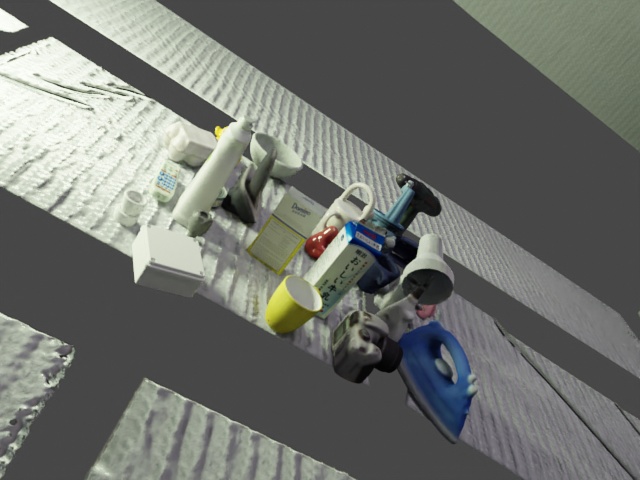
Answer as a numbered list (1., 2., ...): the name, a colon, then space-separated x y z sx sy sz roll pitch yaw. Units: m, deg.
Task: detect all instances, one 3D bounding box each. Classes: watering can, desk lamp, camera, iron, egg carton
1. watering can: 0.074 -0.065 1.484 0.101 0.194 0.173 41 24 6
2. desk lamp: 0.227 0.094 1.393 0.118 0.213 0.203 32 25 -14
3. camera: 0.104 0.216 1.148 0.137 0.100 0.143 31 25 -15
4. iron: 0.263 0.278 1.208 0.119 0.141 0.257 17 32 -39
5. egg carton: -0.305 -0.226 1.395 0.151 0.069 0.107 12 35 -44

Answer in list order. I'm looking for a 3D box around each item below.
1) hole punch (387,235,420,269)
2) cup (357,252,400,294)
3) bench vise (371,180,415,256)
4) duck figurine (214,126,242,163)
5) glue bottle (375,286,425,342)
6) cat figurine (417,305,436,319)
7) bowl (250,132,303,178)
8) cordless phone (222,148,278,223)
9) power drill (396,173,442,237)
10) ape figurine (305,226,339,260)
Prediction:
1. hole punch: 0.258 0.026 1.701 0.109 0.091 0.101 33 25 -10
2. cup: 0.137 0.095 1.410 0.092 0.095 0.117 32 25 -14
3. bench vise: 0.210 -0.053 1.617 0.122 0.219 0.207 21 29 -33
4. duck figurine: -0.244 -0.255 1.509 0.104 0.086 0.077 37 24 -3
5. glue bottle: 0.169 0.164 1.240 0.037 0.173 0.078 11 36 -45
6. cat figurine: 0.280 0.127 1.524 0.127 0.117 0.067 47 26 19
7. bowl: -0.135 -0.228 1.625 0.168 0.074 0.167 31 25 -16
8. cordless phone: -0.140 -0.143 1.337 0.094 0.185 0.147 30 25 -17
9. power drill: 0.265 -0.093 1.778 0.230 0.208 0.075 16 32 -39
10. ape figurine: 0.013 0.005 1.401 0.076 0.092 0.078 39 24 2
